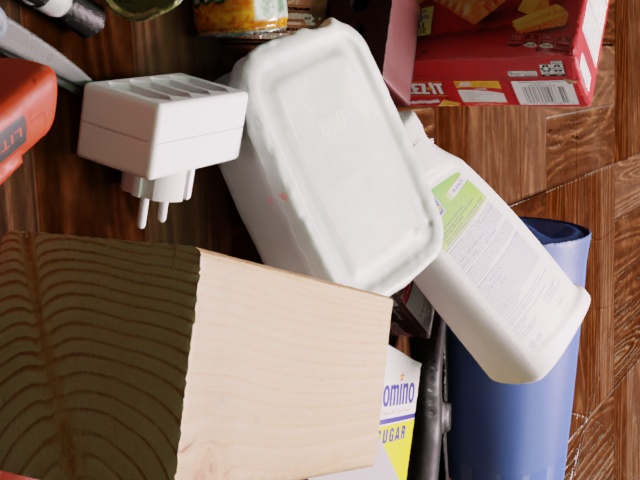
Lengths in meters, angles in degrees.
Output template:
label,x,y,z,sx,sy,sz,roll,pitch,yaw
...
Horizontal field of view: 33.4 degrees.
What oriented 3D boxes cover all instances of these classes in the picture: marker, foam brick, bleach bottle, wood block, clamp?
label,x,y,z,sx,sy,sz,roll,pitch,yaw
marker,-0.138,-0.120,0.480,0.121,0.020,0.020,25,70,-60
foam brick,0.036,-0.140,0.764,0.051,0.053,0.078,26,68,-59
bleach bottle,0.098,-0.011,0.784,0.250,0.068,0.102,51,59,-22
wood block,-0.046,0.057,0.474,0.205,0.090,0.091,18,78,-66
clamp,0.092,0.154,0.898,0.164,0.036,0.210,52,40,-72

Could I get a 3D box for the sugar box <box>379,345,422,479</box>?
label,x,y,z,sx,sy,sz,roll,pitch,yaw
sugar box,0.031,0.166,0.787,0.093,0.048,0.176,32,66,-58

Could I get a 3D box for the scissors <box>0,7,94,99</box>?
label,x,y,z,sx,sy,sz,roll,pitch,yaw
scissors,-0.158,-0.082,0.446,0.096,0.016,0.201,-56,154,-16

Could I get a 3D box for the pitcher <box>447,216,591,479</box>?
label,x,y,z,sx,sy,sz,roll,pitch,yaw
pitcher,0.173,0.100,0.965,0.149,0.145,0.243,-6,104,-26

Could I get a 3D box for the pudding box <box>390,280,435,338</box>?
label,x,y,z,sx,sy,sz,roll,pitch,yaw
pudding box,0.063,0.015,0.840,0.113,0.039,0.090,51,48,-53

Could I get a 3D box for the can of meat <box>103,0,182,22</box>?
label,x,y,z,sx,sy,sz,roll,pitch,yaw
can of meat,-0.086,-0.170,0.518,0.102,0.058,0.083,55,47,-25

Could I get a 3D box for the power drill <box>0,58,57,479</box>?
label,x,y,z,sx,sy,sz,roll,pitch,yaw
power drill,-0.126,0.021,0.466,0.184,0.057,0.187,-53,140,-46

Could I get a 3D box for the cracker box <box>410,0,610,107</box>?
label,x,y,z,sx,sy,sz,roll,pitch,yaw
cracker box,0.141,-0.210,0.834,0.072,0.164,0.213,49,51,-54
